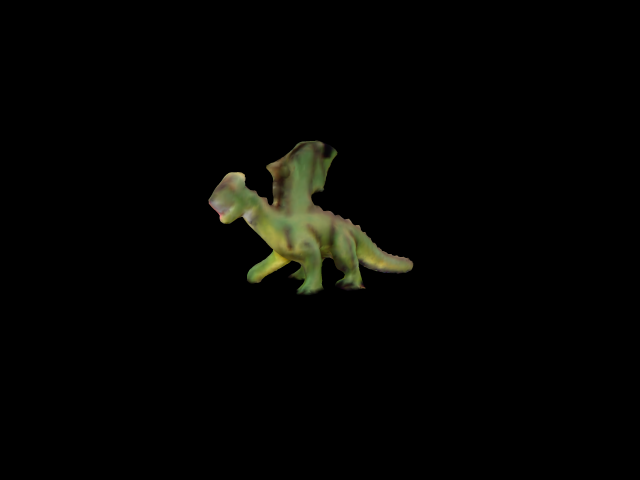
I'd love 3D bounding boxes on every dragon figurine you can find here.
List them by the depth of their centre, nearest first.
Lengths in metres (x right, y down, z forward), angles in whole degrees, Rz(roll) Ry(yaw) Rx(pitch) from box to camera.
[{"bbox_3d":[0.003,-0.043,0.850,0.411,0.242,0.122,-5,6,-37],"label":"dragon figurine"}]
